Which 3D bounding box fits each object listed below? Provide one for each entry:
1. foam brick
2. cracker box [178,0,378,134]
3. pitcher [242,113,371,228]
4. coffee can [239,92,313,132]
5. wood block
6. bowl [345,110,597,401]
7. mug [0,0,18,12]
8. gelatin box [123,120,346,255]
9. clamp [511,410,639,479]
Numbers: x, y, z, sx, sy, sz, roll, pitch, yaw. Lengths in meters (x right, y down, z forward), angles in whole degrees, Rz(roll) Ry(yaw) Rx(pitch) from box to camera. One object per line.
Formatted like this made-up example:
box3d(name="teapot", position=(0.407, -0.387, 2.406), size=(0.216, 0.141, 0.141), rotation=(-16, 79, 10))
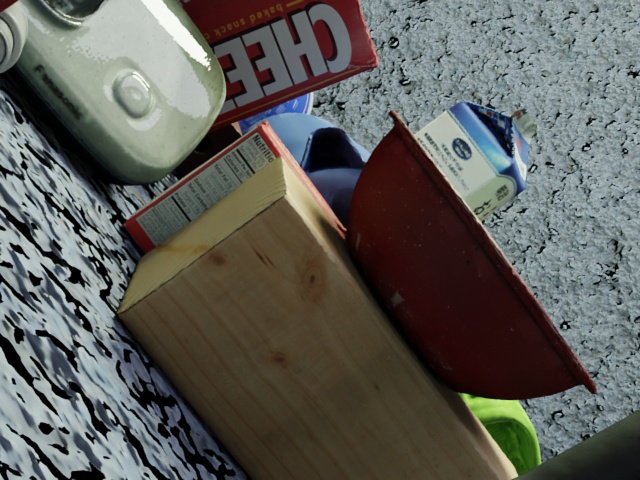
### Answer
box3d(name="foam brick", position=(-0.099, -0.092, 0.738), size=(0.078, 0.053, 0.051), rotation=(49, 9, -34))
box3d(name="cracker box", position=(-0.075, -0.170, 0.609), size=(0.072, 0.164, 0.213), rotation=(-106, 175, -53))
box3d(name="pitcher", position=(-0.005, 0.001, 0.695), size=(0.145, 0.149, 0.243), rotation=(37, 9, -17))
box3d(name="coffee can", position=(-0.076, -0.151, 0.978), size=(0.103, 0.103, 0.140), rotation=(58, 7, 23))
box3d(name="wood block", position=(0.009, 0.075, 0.498), size=(0.206, 0.090, 0.091), rotation=(53, 7, -13))
box3d(name="bowl", position=(0.060, 0.019, 0.503), size=(0.162, 0.055, 0.162), rotation=(54, 6, -8))
box3d(name="mug", position=(-0.147, -0.136, 0.426), size=(0.117, 0.093, 0.081), rotation=(18, 40, -51))
box3d(name="gelatin box", position=(-0.042, -0.006, 0.542), size=(0.073, 0.089, 0.030), rotation=(54, 7, -9))
box3d(name="clamp", position=(0.053, 0.103, 0.357), size=(0.209, 0.165, 0.036), rotation=(-2, 48, -41))
